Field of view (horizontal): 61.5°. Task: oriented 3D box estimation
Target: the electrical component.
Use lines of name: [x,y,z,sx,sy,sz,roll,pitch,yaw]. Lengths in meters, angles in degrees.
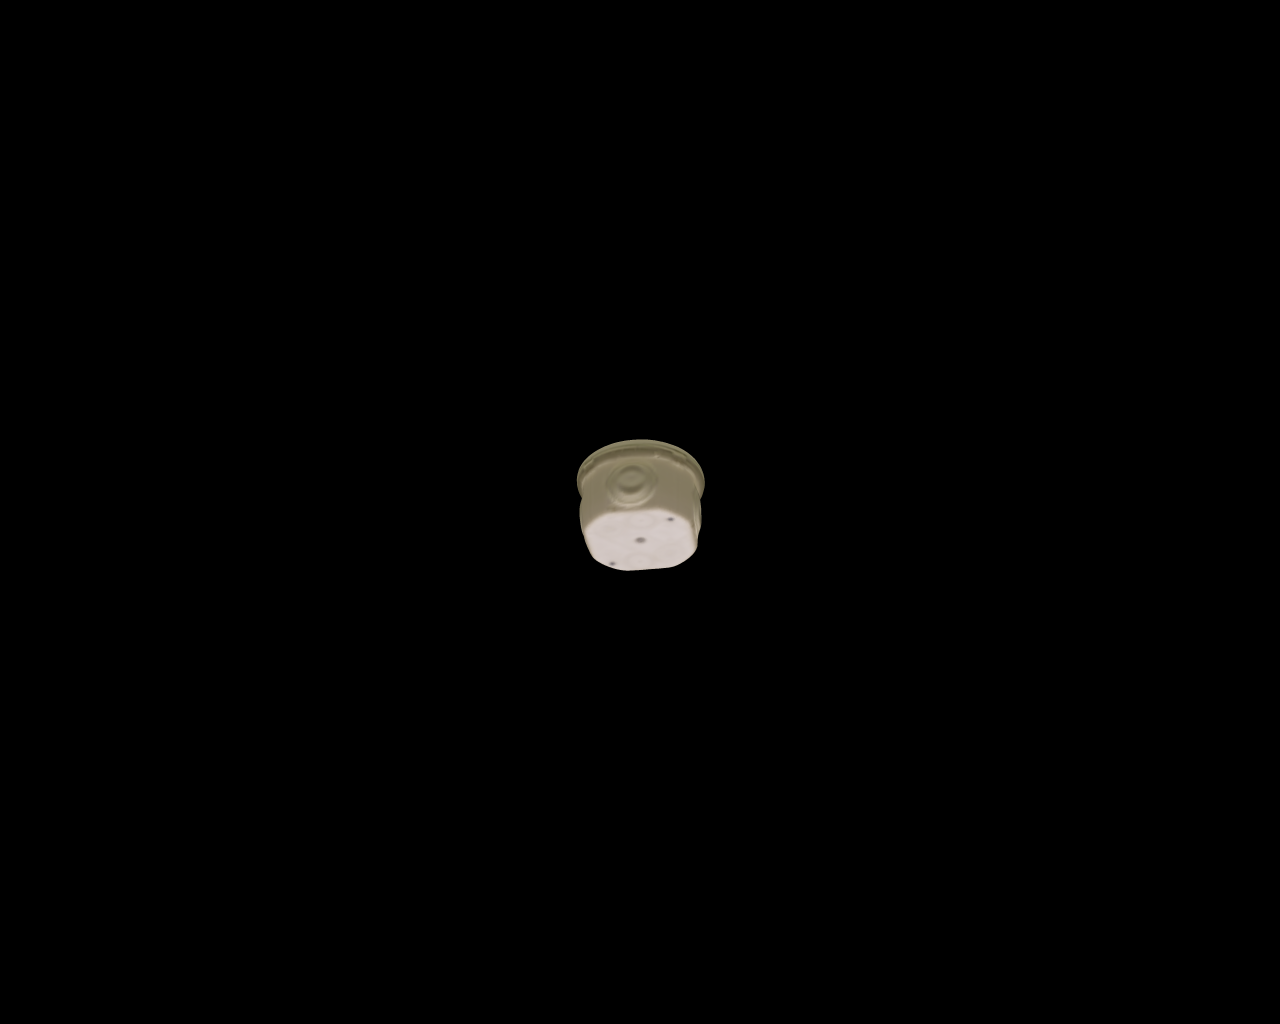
electrical component: [0.001,-0.003,0.650,0.080,0.051,0.080,0,-36,0]
